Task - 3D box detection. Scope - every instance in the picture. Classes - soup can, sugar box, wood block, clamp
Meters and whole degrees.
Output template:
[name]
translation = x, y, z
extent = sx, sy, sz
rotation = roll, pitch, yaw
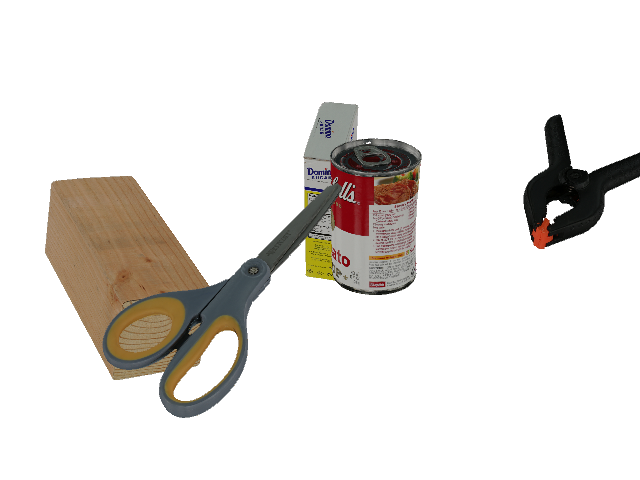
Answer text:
[soup can]
translation = 0.042, -0.018, 0.812
extent = 0.068, 0.102, 0.068
rotation = -1, 27, 0
[sugar box]
translation = 0.011, -0.050, 1.126
extent = 0.048, 0.176, 0.093
rotation = 7, 46, 10
[wood block]
translation = -0.190, 0.029, 1.032
extent = 0.090, 0.091, 0.206
rotation = -6, 36, -31
[clamp]
translation = 0.251, -0.063, 1.087
extent = 0.120, 0.039, 0.171
rotation = 29, 55, 31

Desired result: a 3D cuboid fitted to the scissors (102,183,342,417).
[scissors]
translation = -0.062, 0.023, 0.662
extent = 0.096, 0.016, 0.201
rotation = 12, 48, 14
